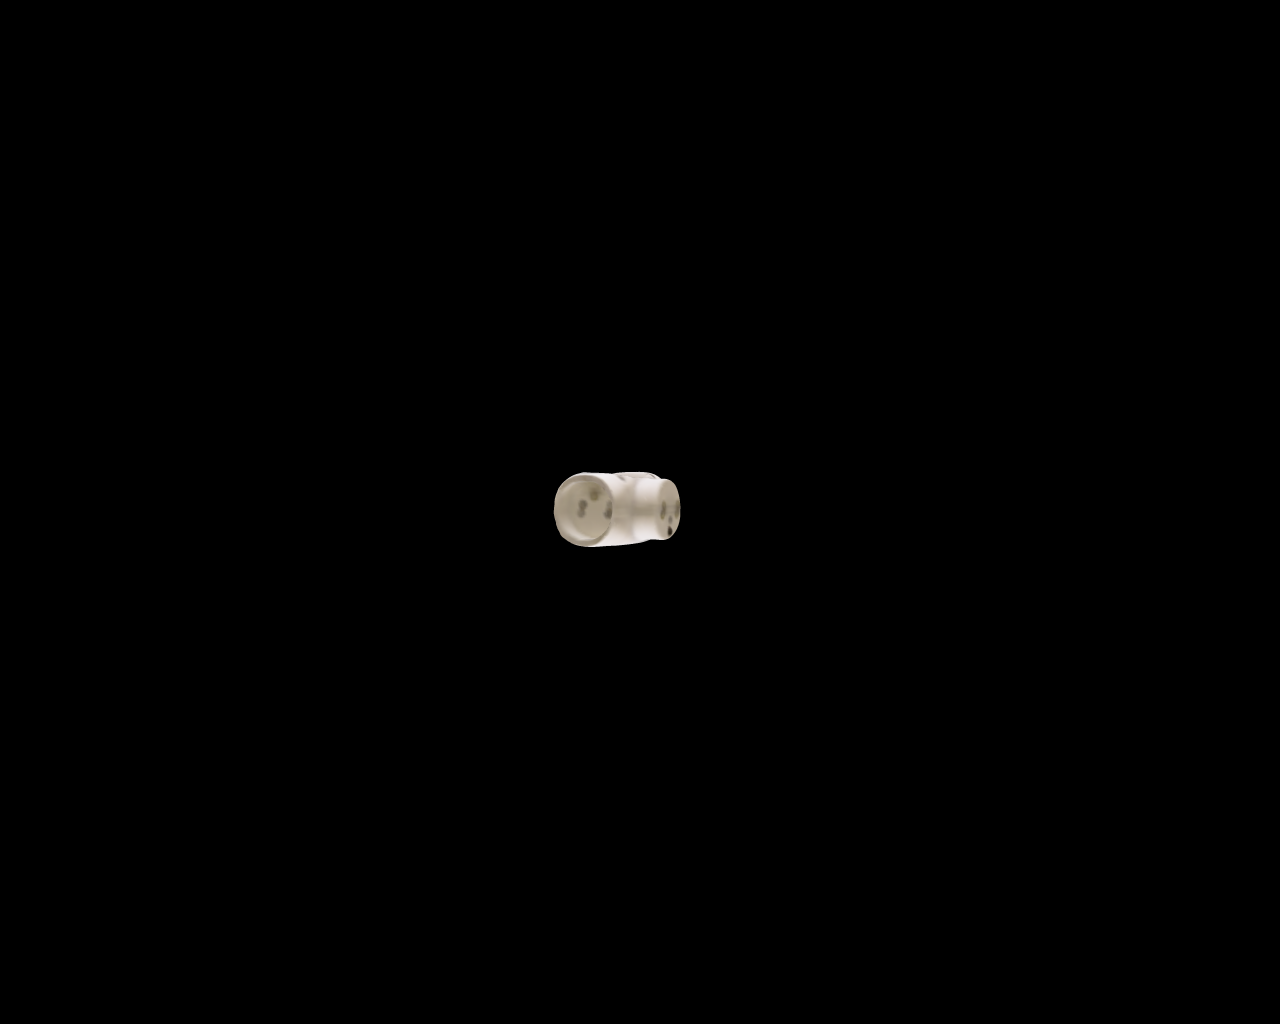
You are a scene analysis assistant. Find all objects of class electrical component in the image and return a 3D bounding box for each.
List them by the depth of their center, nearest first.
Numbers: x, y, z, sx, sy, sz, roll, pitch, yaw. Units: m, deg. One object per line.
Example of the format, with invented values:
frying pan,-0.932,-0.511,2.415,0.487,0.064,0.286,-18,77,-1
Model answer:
electrical component,0.001,-0.003,0.650,0.079,0.044,0.077,1,3,28
